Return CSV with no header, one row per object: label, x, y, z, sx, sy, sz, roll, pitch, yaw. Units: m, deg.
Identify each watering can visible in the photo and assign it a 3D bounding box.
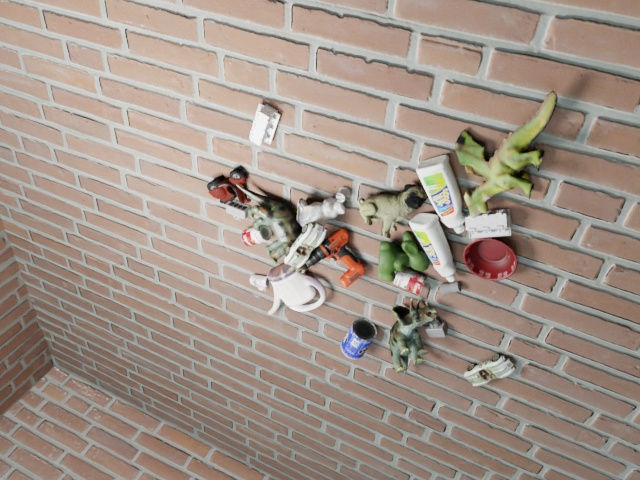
watering can,-0.133,0.201,2.052,0.344,0.106,0.222,-19,111,37

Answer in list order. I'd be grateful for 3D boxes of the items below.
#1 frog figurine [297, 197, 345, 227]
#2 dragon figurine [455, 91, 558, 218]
frog figurine,0.005,-0.089,1.761,0.159,0.124,0.135,10,161,12
dragon figurine,0.481,-0.230,1.402,0.244,0.124,0.401,20,128,26
